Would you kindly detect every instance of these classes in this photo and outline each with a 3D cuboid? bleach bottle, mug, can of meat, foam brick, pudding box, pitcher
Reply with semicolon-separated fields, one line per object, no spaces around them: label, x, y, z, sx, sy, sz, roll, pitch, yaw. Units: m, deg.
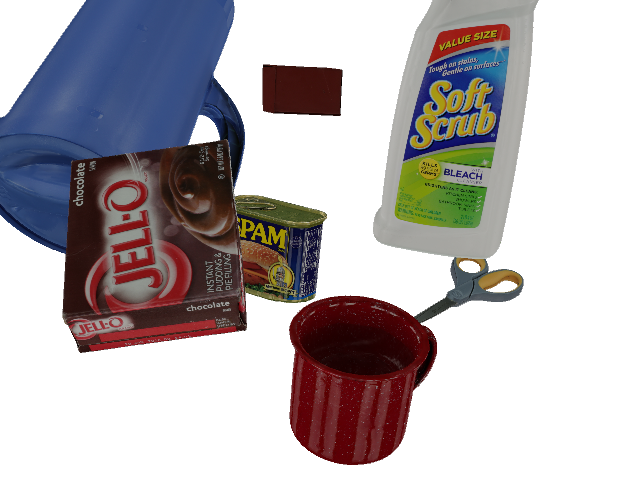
bleach bottle;0.098;-0.114;0.771;0.103;0.251;0.068;9;26;13
mug;0.031;0.093;0.730;0.117;0.081;0.093;-18;39;-34
can of meat;-0.048;0.008;1.033;0.102;0.084;0.057;15;19;30
foam brick;-0.020;-0.164;1.163;0.078;0.051;0.053;0;11;-17
pudding box;-0.088;0.001;0.572;0.090;0.113;0.039;-7;-42;-1
pitcher;-0.139;-0.109;0.809;0.145;0.242;0.149;-2;-41;25

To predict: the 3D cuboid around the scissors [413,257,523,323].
scissors;0.149;0.054;1.233;0.201;0.016;0.096;-10;39;-33
